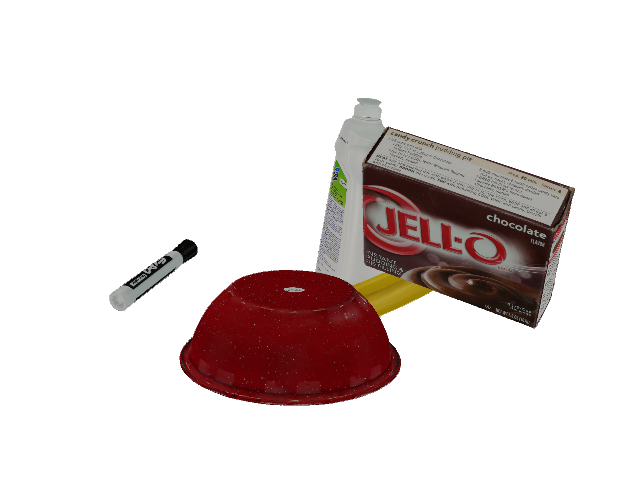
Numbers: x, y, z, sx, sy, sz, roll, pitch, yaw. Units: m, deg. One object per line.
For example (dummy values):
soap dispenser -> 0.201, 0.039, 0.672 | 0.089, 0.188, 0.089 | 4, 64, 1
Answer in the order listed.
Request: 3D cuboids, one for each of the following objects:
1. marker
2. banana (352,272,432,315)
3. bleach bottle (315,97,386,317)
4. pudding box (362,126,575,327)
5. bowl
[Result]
marker -> -0.151, 0.030, 0.985 | 0.020, 0.020, 0.120 | 0, 24, 30
banana -> 0.063, 0.042, 0.966 | 0.198, 0.037, 0.069 | -23, -12, 9
bleach bottle -> 0.044, -0.038, 1.242 | 0.068, 0.251, 0.103 | -1, 21, -22
pudding box -> 0.080, -0.007, 0.600 | 0.114, 0.039, 0.090 | 19, -34, 18
bowl -> -0.021, 0.061, 0.769 | 0.162, 0.055, 0.162 | 2, 16, -1
